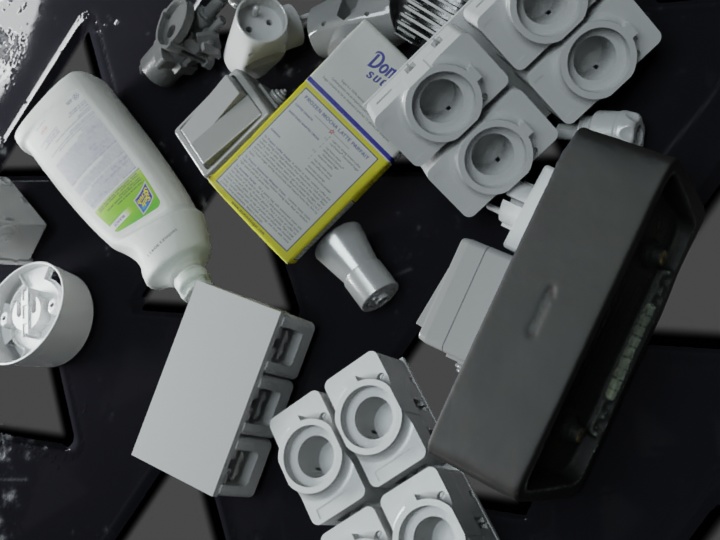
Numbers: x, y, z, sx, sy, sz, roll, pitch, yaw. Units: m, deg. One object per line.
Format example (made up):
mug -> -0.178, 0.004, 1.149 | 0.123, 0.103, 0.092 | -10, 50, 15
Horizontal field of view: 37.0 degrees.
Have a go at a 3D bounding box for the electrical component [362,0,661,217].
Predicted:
electrical component -> 0.108, -0.140, 0.768 | 0.186, 0.105, 0.060 | -43, 20, 10

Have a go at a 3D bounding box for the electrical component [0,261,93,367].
electrical component -> -0.295, 0.042, 0.980 | 0.099, 0.064, 0.099 | -7, 74, 27

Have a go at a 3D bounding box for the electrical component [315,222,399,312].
electrical component -> 0.000, 0.000, 0.843 | 0.044, 0.044, 0.065 | -43, 67, 13

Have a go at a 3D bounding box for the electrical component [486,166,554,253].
electrical component -> 0.127, -0.041, 0.779 | 0.077, 0.047, 0.065 | 29, 92, 32

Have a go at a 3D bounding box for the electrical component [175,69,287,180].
electrical component -> -0.102, -0.123, 0.917 | 0.096, 0.061, 0.061 | -43, 62, 13

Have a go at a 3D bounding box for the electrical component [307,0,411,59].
electrical component -> -0.004, -0.190, 0.882 | 0.077, 0.043, 0.079 | -6, 51, 27

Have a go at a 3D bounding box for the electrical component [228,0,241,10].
electrical component -> -0.113, -0.264, 0.958 | 0.048, 0.062, 0.048 | -7, 74, 27

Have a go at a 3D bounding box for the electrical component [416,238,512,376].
electrical component -> 0.085, 0.032, 0.776 | 0.061, 0.062, 0.096 | 24, 90, 31

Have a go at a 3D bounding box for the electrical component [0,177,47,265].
electrical component -> -0.358, -0.051, 1.019 | 0.100, 0.100, 0.048 | 44, 113, 30

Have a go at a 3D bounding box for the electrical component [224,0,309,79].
electrical component -> -0.074, -0.204, 0.920 | 0.079, 0.077, 0.043 | -24, 83, -19

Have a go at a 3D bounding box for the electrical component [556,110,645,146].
electrical component -> 0.172, -0.098, 0.777 | 0.061, 0.035, 0.035 | 8, 82, 32

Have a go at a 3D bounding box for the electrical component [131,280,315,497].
electrical component -> -0.107, 0.096, 0.865 | 0.089, 0.062, 0.150 | 19, 87, 31

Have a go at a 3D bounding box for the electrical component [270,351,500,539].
electrical component -> 0.019, 0.165, 0.780 | 0.105, 0.060, 0.186 | -36, 63, 17
